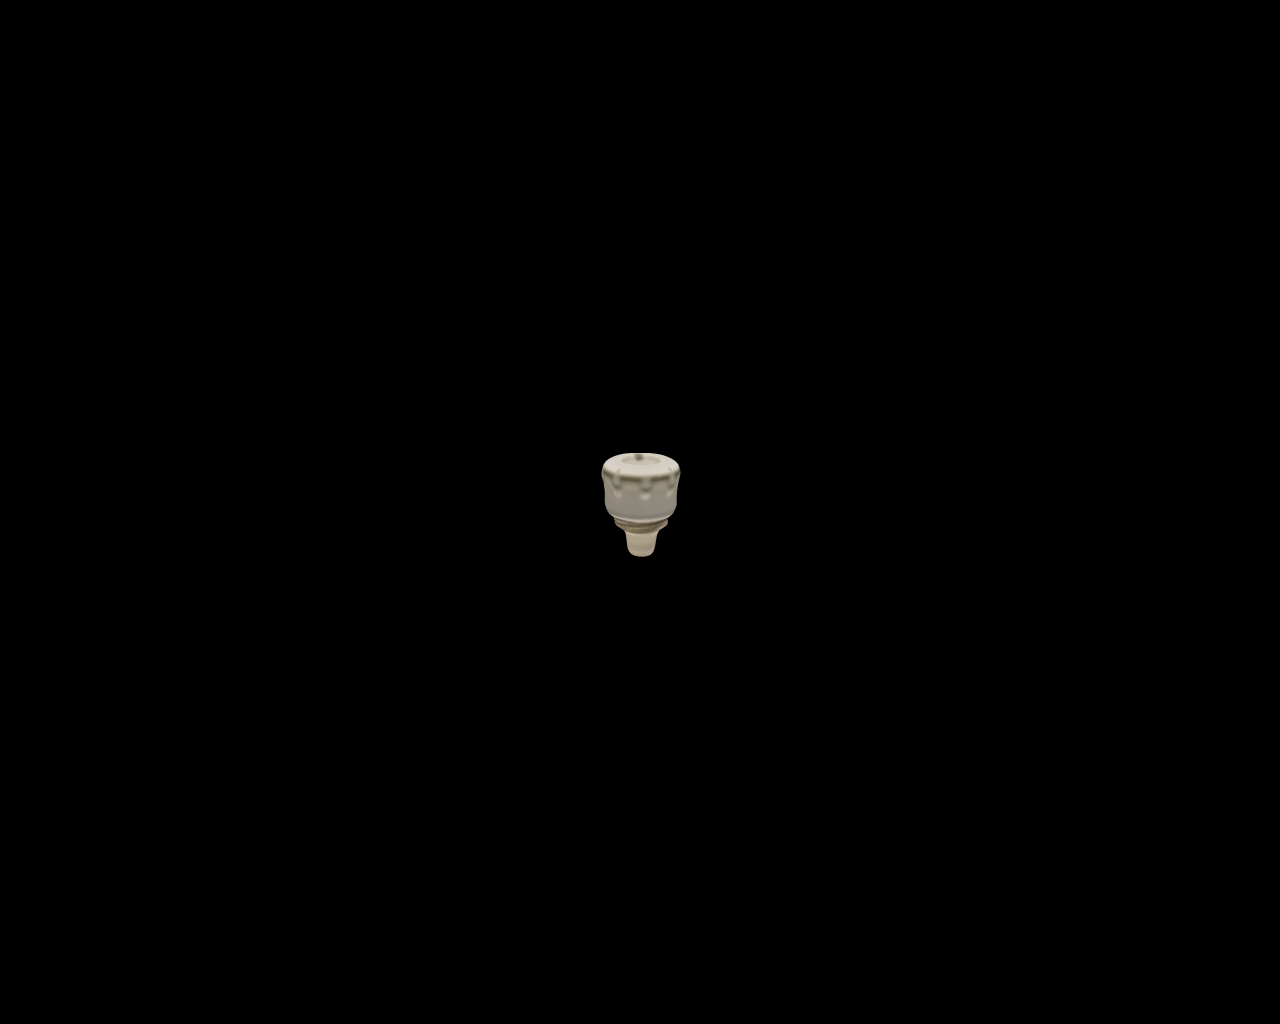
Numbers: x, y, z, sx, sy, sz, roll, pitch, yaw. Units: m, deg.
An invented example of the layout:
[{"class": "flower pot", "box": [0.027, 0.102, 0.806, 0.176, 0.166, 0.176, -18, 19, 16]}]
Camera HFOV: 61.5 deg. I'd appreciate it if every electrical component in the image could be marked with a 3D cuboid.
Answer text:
[{"class": "electrical component", "box": [0.001, -0.003, 0.650, 0.048, 0.062, 0.048, 0, 17, 0]}]
